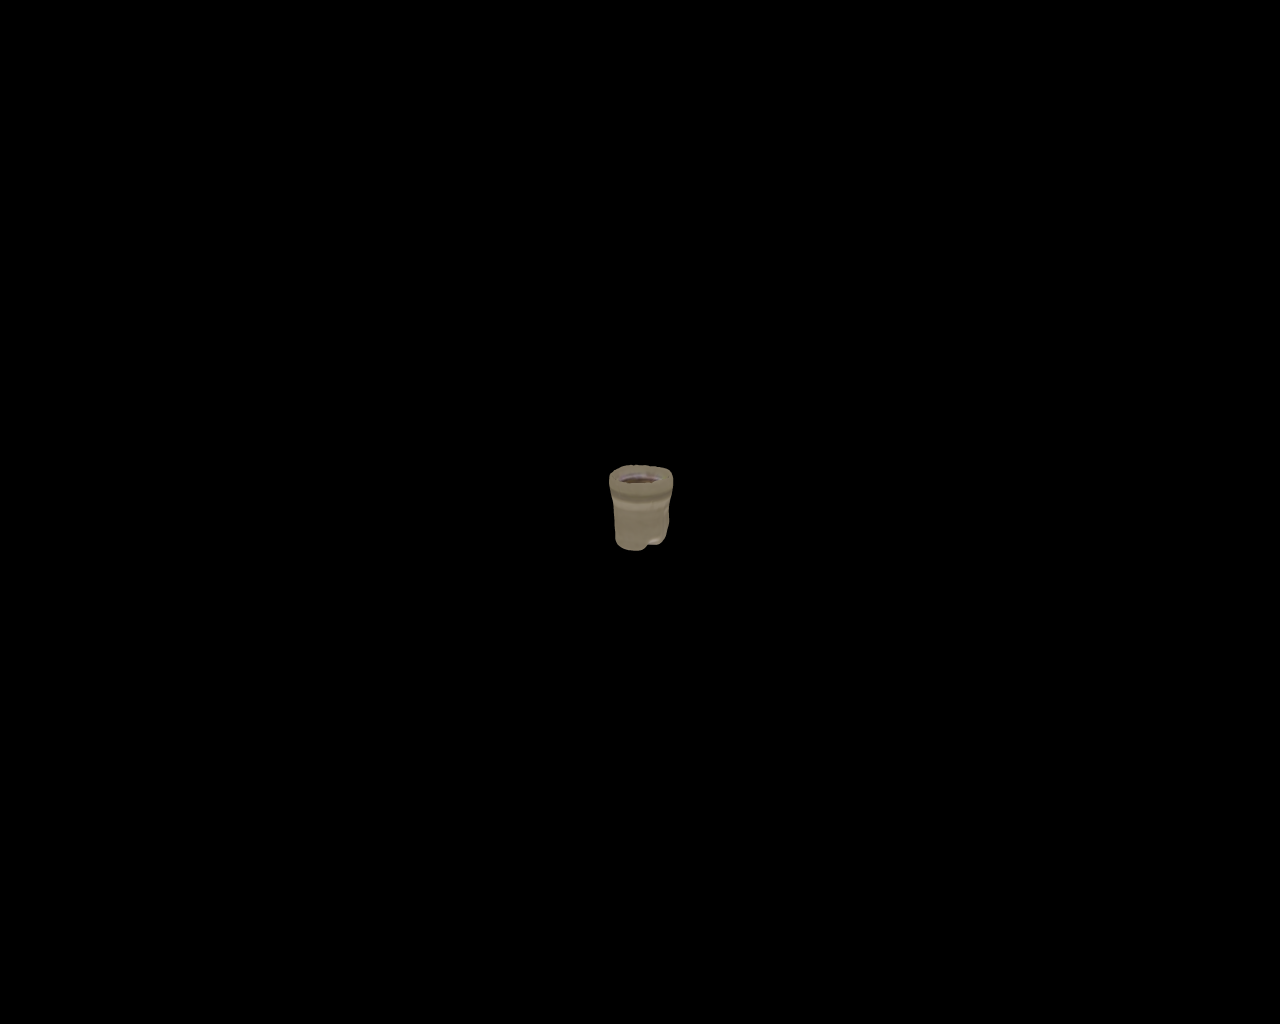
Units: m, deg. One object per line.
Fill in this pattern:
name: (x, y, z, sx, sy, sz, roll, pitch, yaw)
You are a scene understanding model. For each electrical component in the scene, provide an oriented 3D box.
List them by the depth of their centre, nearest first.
electrical component: (0.001, -0.003, 0.650, 0.040, 0.046, 0.040, 0, 21, 0)
